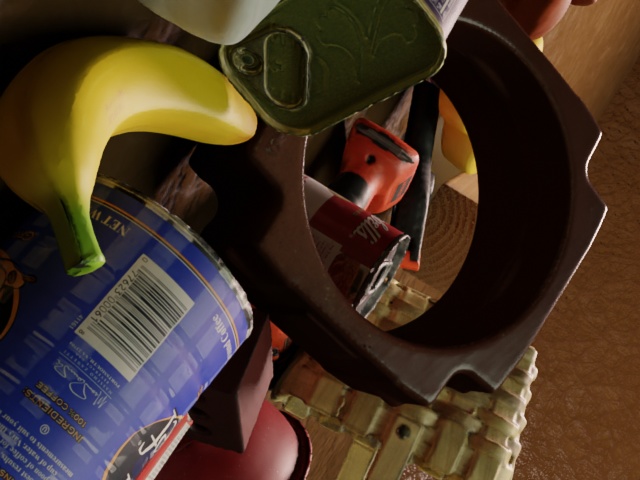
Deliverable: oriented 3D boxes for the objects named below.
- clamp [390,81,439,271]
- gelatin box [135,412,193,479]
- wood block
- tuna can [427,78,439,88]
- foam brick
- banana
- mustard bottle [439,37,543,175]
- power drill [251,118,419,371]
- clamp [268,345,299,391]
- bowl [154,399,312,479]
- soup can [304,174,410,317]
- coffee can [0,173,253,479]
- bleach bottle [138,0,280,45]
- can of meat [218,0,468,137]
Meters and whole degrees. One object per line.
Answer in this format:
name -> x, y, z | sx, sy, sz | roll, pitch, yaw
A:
clamp -> 0.078, -0.048, 0.912 | 0.120, 0.039, 0.171 | 82, 19, -67
gelatin box -> -0.115, 0.086, 0.485 | 0.073, 0.089, 0.030 | -55, 169, -15
wood block -> 0.161, -0.012, 1.015 | 0.090, 0.091, 0.205 | -63, 166, 21
tuna can -> 0.099, -0.164, 0.829 | 0.086, 0.034, 0.086 | -54, 166, -20
foam brick -> -0.058, 0.070, 0.568 | 0.078, 0.053, 0.051 | 89, 19, -56
banana -> -0.073, -0.045, 0.403 | 0.037, 0.069, 0.197 | -22, -167, 20
mustard bottle -> 0.133, -0.122, 0.833 | 0.096, 0.058, 0.191 | -46, 163, -6
power drill -> -0.003, 0.013, 0.798 | 0.187, 0.057, 0.184 | -55, 174, -19
clamp -> 0.012, 0.049, 0.983 | 0.165, 0.036, 0.209 | -63, 167, 16
bowl -> -0.088, 0.129, 0.636 | 0.161, 0.162, 0.055 | -45, 122, -45
soup can -> -0.004, 0.001, 0.669 | 0.068, 0.102, 0.068 | -53, 165, -20
coffee can -> -0.107, 0.057, 0.416 | 0.140, 0.103, 0.103 | -52, 165, -27
bleach bottle -> 0.017, -0.186, 0.421 | 0.250, 0.068, 0.103 | -52, 168, -33
can of meat -> 0.018, -0.101, 0.450 | 0.102, 0.057, 0.083 | -22, -151, 44
